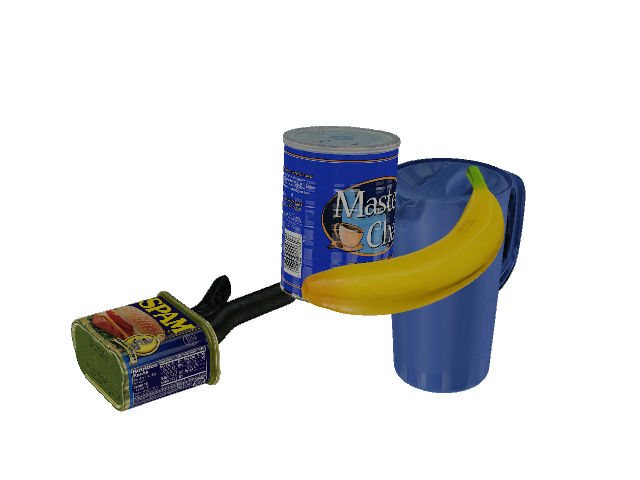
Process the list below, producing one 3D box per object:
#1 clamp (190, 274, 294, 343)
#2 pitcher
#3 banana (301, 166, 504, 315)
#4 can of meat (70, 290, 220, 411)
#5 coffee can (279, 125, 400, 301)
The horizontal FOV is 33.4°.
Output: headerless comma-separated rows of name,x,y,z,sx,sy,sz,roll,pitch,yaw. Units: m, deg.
clamp,-0.105,0.081,1.105,0.120,0.039,0.171,-9,22,38
pitcher,0.144,0.037,1.169,0.149,0.243,0.145,3,24,10
banana,0.074,0.012,0.751,0.070,0.037,0.197,36,47,25
can of meat,-0.143,0.088,0.862,0.083,0.057,0.102,-16,27,-32
coffee can,0.016,-0.024,0.949,0.103,0.140,0.103,2,15,-1
